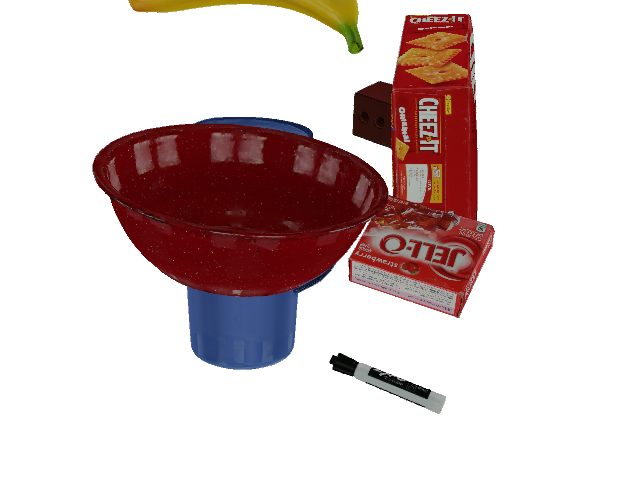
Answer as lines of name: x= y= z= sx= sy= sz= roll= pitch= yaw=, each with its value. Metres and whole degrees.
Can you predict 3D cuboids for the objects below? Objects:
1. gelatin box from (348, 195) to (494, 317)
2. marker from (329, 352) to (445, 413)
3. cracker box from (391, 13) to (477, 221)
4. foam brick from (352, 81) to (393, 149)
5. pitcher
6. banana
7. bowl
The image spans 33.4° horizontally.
gelatin box: x=0.075 y=0.009 z=0.788 sx=0.089 sy=0.030 sz=0.073 roll=18 pitch=50 yaw=17
marker: x=0.065 y=0.141 z=1.063 sx=0.121 sy=0.020 sz=0.020 roll=21 pitch=5 yaw=14
cracker box: x=0.107 y=-0.098 z=0.968 sx=0.072 sy=0.164 sz=0.213 roll=0 pitch=27 yaw=9
foam brick: x=0.081 y=-0.140 z=1.200 sx=0.078 sy=0.053 sz=0.051 roll=23 pitch=36 yaw=32
pitcher: x=-0.067 y=0.002 z=1.071 sx=0.144 sy=0.243 sz=0.149 roll=-9 pitch=21 yaw=-30
banana: x=-0.052 y=-0.194 z=0.833 sx=0.198 sy=0.069 sz=0.037 roll=13 pitch=-40 yaw=17
bowl: x=-0.046 y=-0.013 z=0.593 sx=0.162 sy=0.055 sz=0.162 roll=6 pitch=24 yaw=-3
